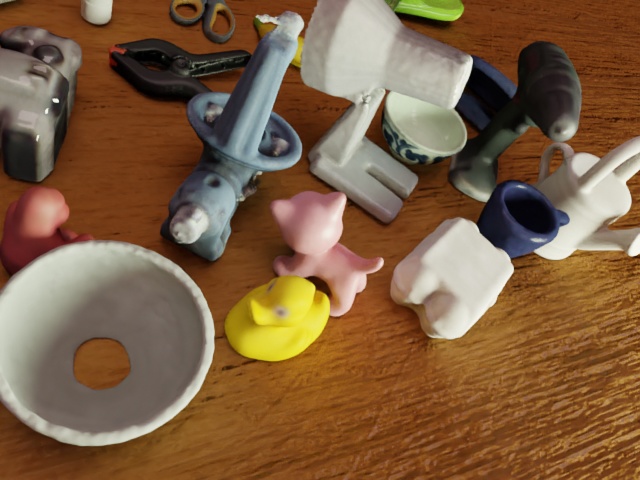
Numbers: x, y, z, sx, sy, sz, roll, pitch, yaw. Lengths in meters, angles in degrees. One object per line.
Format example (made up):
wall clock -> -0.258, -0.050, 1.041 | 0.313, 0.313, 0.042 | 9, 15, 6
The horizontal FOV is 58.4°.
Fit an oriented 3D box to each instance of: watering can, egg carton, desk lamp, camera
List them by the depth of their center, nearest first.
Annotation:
camera -> -0.309, -0.147, 0.541 | 0.137, 0.100, 0.143 | 12, 54, -18
egg carton -> 0.151, 0.042, 0.653 | 0.107, 0.069, 0.151 | 45, 51, 8
desk lamp -> 0.062, -0.160, 0.655 | 0.203, 0.213, 0.118 | 35, 50, 0
watering can -> 0.354, -0.058, 0.739 | 0.172, 0.194, 0.101 | 47, 51, 10

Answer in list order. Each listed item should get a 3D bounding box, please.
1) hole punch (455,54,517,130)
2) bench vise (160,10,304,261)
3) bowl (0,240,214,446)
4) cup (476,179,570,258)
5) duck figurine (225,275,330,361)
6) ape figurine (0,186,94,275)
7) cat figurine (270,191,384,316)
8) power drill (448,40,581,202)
hole punch -> 0.263, -0.238, 0.885 | 0.108, 0.091, 0.101 | 44, 51, 7
bench vise -> -0.068, -0.090, 0.541 | 0.122, 0.219, 0.207 | 12, 54, -18
bowl -> -0.174, 0.088, 0.462 | 0.168, 0.074, 0.167 | 13, 54, -18
cup -> 0.244, -0.013, 0.719 | 0.118, 0.095, 0.091 | 4, 57, -23
duck figurine -> -0.031, 0.064, 0.540 | 0.105, 0.086, 0.077 | -10, 63, -31
ape figurine -> -0.236, -0.010, 0.489 | 0.078, 0.092, 0.076 | 45, 51, 8
cat figurine -> 0.005, 0.002, 0.579 | 0.128, 0.117, 0.067 | 35, 50, 0
power drill -> 0.255, -0.148, 0.743 | 0.076, 0.208, 0.230 | 25, 51, -8
